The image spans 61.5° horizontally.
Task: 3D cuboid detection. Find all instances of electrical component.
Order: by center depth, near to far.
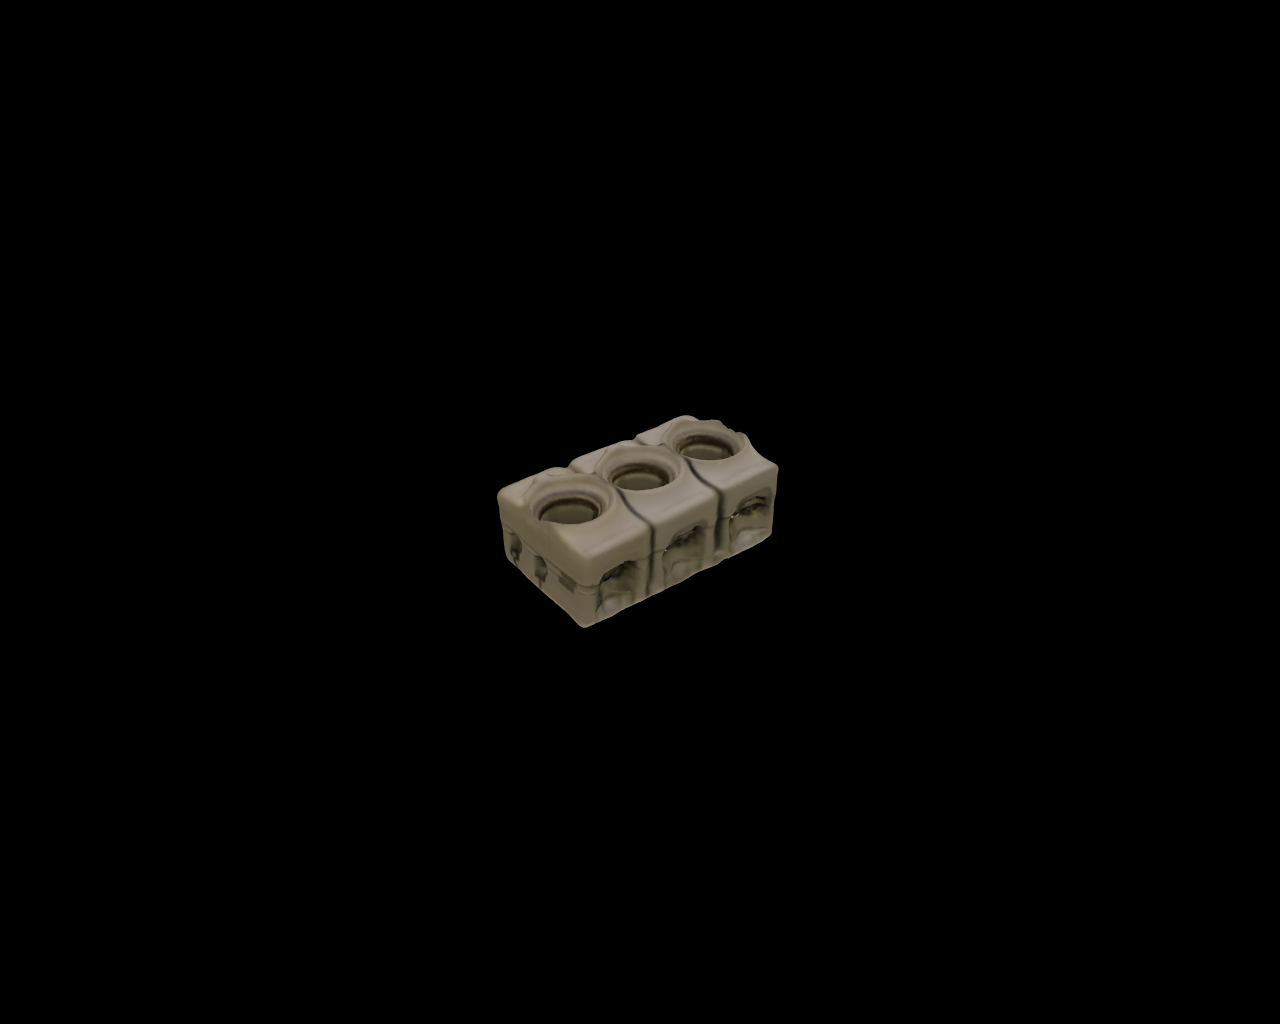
[{"bbox_3d":[0.001,-0.003,0.650,0.150,0.061,0.089,-24,41,-31],"label":"electrical component"}]
